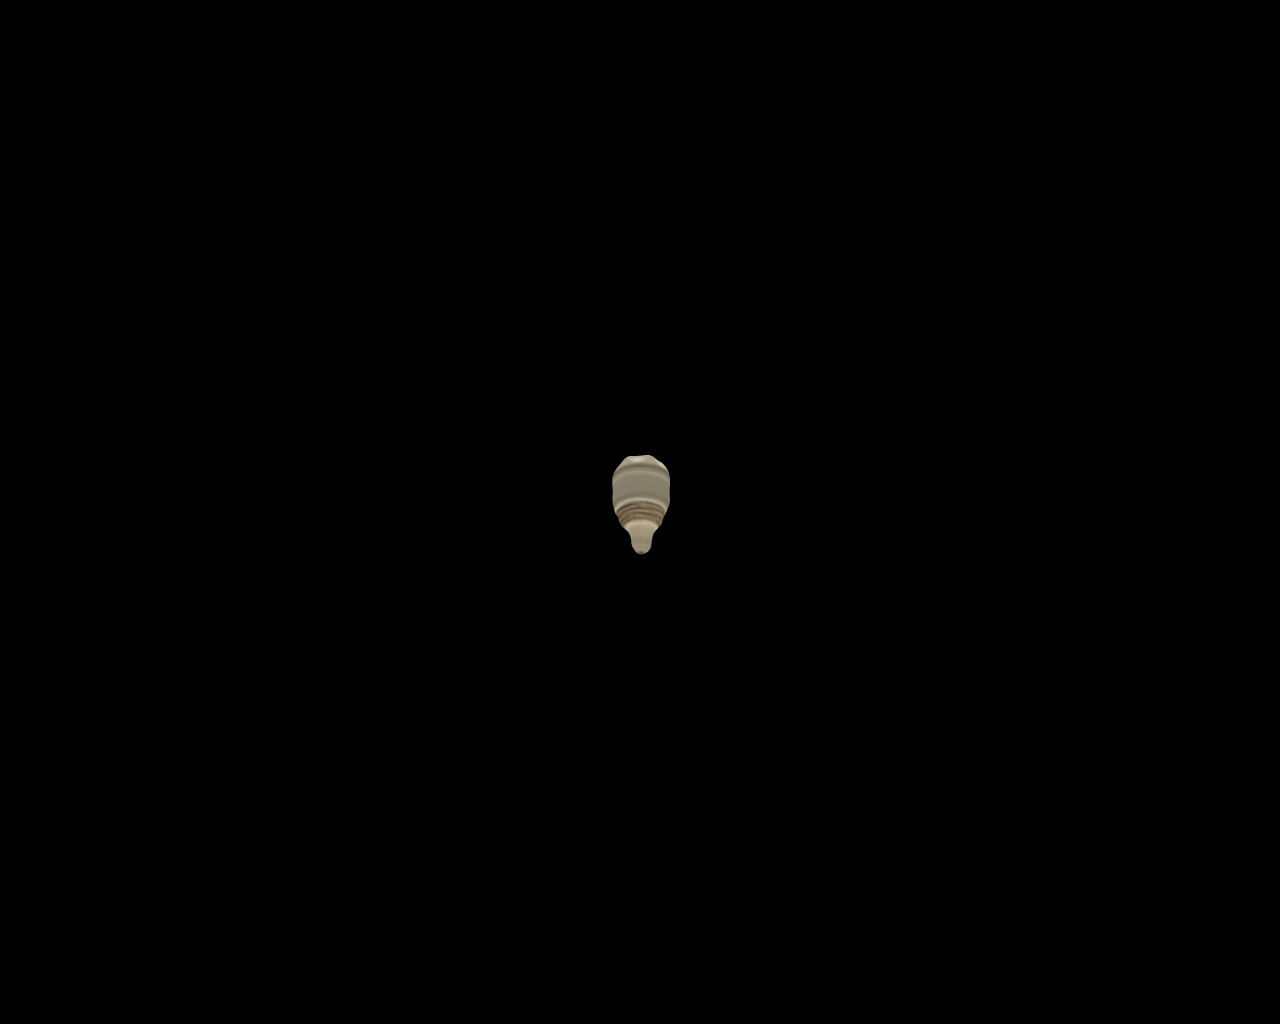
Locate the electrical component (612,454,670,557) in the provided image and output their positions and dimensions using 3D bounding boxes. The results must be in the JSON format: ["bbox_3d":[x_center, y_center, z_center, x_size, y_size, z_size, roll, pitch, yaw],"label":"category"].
[{"bbox_3d":[0.001,-0.003,0.650,0.035,0.061,0.035,0,-27,0],"label":"electrical component"}]
